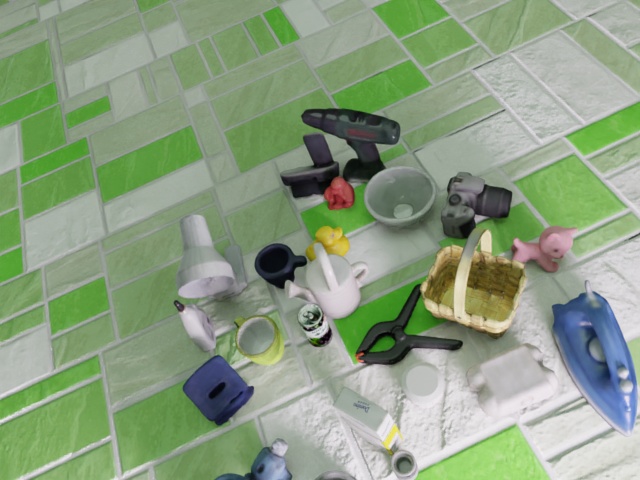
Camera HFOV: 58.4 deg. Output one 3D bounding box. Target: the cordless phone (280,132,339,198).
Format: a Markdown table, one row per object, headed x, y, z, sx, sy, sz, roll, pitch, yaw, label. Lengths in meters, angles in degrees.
| x | y | z | sx | sy | sz | roll | pitch | yaw | label |
| --- | --- | --- | --- | --- | --- | --- | --- | --- | --- |
| -0.034 | -0.196 | 1.400 | 0.147 | 0.185 | 0.094 | -11 | 54 | 8 | cordless phone |

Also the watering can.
| x | y | z | sx | sy | sz | roll | pitch | yaw | label |
| --- | --- | --- | --- | --- | --- | --- | --- | --- | --- |
| 0.014 | 0.083 | 1.191 | 0.173 | 0.194 | 0.100 | -39 | 55 | -12 | watering can |

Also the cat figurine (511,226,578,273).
| x | y | z | sx | sy | sz | roll | pitch | yaw | label |
| --- | --- | --- | --- | --- | --- | --- | --- | --- | --- |
| 0.456 | 0.009 | 1.168 | 0.127 | 0.118 | 0.067 | 0 | 57 | 15 | cat figurine |

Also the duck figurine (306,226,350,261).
| x | y | z | sx | sy | sz | roll | pitch | yaw | label |
| --- | --- | --- | --- | --- | --- | --- | --- | --- | --- |
| 0.012 | 0.005 | 1.312 | 0.104 | 0.086 | 0.077 | -24 | 54 | -1 | duck figurine |

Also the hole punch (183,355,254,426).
| x | y | z | sx | sy | sz | roll | pitch | yaw | label |
| --- | --- | --- | --- | --- | --- | --- | --- | --- | --- |
| -0.205 | 0.304 | 1.164 | 0.109 | 0.091 | 0.100 | -43 | 56 | -15 | hole punch |

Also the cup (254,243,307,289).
| x | y | z | sx | sy | sz | roll | pitch | yaw | label |
| --- | --- | --- | --- | --- | --- | --- | --- | --- | --- |
| -0.078 | 0.066 | 1.290 | 0.117 | 0.095 | 0.091 | -6 | 55 | 11 | cup |

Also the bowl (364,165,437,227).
| x | y | z | sx | sy | sz | roll | pitch | yaw | label |
| --- | --- | --- | --- | --- | --- | --- | --- | --- | --- |
| 0.188 | -0.089 | 1.335 | 0.167 | 0.075 | 0.167 | -7 | 55 | 11 | bowl |

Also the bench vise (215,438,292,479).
| x | y | z | sx | sy | sz | roll | pitch | yaw | label |
| --- | --- | --- | --- | --- | --- | --- | --- | --- | --- |
| -0.145 | 0.426 | 0.985 | 0.121 | 0.220 | 0.207 | 10 | 60 | 21 | bench vise |

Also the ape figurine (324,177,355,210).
| x | y | z | sx | sy | sz | roll | pitch | yaw | label |
| --- | --- | --- | --- | --- | --- | --- | --- | --- | --- |
| 0.048 | -0.118 | 1.382 | 0.076 | 0.092 | 0.077 | -43 | 56 | -15 | ape figurine |

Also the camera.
| x | y | z | sx | sy | sz | roll | pitch | yaw | label |
| --- | --- | --- | --- | --- | --- | --- | --- | --- | --- |
| 0.349 | -0.082 | 1.270 | 0.136 | 0.101 | 0.143 | 11 | 60 | 22 | camera |

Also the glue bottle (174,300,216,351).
| x | y | z | sx | sy | sz | roll | pitch | yaw | label |
| --- | --- | --- | --- | --- | --- | --- | --- | --- | --- |
| -0.271 | 0.171 | 1.222 | 0.037 | 0.173 | 0.078 | -17 | 54 | 4 | glue bottle |

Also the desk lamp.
| x | y | z | sx | sy | sz | roll | pitch | yaw | label |
| --- | --- | --- | --- | --- | --- | --- | --- | --- | --- |
| -0.246 | 0.054 | 1.270 | 0.118 | 0.214 | 0.203 | -19 | 54 | 3 | desk lamp |

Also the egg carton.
| x | y | z | sx | sy | sz | roll | pitch | yaw | label |
| --- | --- | --- | --- | --- | --- | --- | --- | --- | --- |
| 0.353 | 0.259 | 1.056 | 0.150 | 0.069 | 0.107 | -24 | 54 | -1 | egg carton |

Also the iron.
| x | y | z | sx | sy | sz | roll | pitch | yaw | label |
| --- | --- | --- | --- | --- | --- | --- | --- | --- | --- |
| 0.504 | 0.200 | 1.010 | 0.118 | 0.142 | 0.258 | -14 | 54 | 6 | iron |

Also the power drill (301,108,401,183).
| x | y | z | sx | sy | sz | roll | pitch | yaw | label |
| --- | --- | --- | --- | --- | --- | --- | --- | --- | --- |
| 0.083 | -0.231 | 1.378 | 0.229 | 0.209 | 0.075 | 4 | 58 | 18 | power drill |
